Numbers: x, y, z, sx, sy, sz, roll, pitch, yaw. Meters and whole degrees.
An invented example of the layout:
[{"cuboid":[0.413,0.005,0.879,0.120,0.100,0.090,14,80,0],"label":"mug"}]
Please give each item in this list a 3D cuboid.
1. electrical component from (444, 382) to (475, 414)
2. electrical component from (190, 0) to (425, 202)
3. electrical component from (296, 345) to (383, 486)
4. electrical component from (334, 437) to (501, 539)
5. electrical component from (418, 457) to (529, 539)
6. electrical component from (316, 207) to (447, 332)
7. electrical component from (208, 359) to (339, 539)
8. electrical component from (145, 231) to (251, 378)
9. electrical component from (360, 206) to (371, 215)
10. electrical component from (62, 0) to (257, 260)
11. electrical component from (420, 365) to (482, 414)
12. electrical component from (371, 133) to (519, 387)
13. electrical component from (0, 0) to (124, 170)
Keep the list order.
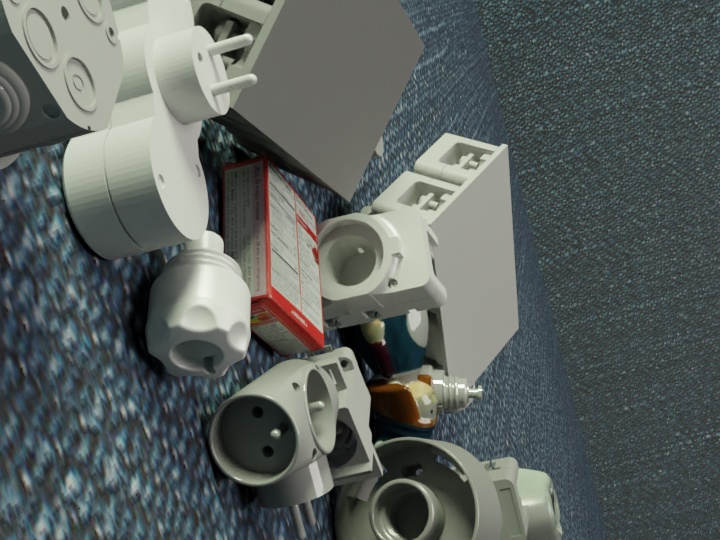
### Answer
[{"cuboid":[0.073,0.097,0.948,0.055,0.048,0.066,49,30,-49],"label":"electrical component"},{"cuboid":[-0.034,-0.115,0.569,0.105,0.060,0.186,-64,162,-2],"label":"electrical component"},{"cuboid":[-0.019,0.079,0.600,0.063,0.042,0.081,-86,159,-60],"label":"electrical component"},{"cuboid":[0.035,0.148,0.641,0.064,0.099,0.099,36,42,-60],"label":"electrical component"},{"cuboid":[0.073,0.175,0.779,0.056,0.089,0.050,-40,116,-75],"label":"electrical component"},{"cuboid":[0.000,0.000,0.645,0.056,0.089,0.050,45,35,-66],"label":"electrical component"},{"cuboid":[-0.035,0.089,0.517,0.077,0.044,0.079,-29,105,-76],"label":"electrical component"},{"cuboid":[-0.068,0.011,0.458,0.043,0.043,0.062,62,19,-47],"label":"electrical component"},{"cuboid":[0.023,-0.023,0.860,0.062,0.043,0.043,60,21,-54],"label":"electrical component"},{"cuboid":[-0.077,-0.076,0.438,0.052,0.074,0.138,47,32,-64],"label":"electrical component"},{"cuboid":[0.053,0.092,0.813,0.040,0.078,0.040,1,90,-82],"label":"electrical component"},{"cuboid":[0.067,0.000,0.837,0.105,0.060,0.186,-45,141,-35],"label":"electrical component"},{"cuboid":[-0.114,-0.073,0.334,0.080,0.051,0.080,-13,90,-76],"label":"electrical component"}]
